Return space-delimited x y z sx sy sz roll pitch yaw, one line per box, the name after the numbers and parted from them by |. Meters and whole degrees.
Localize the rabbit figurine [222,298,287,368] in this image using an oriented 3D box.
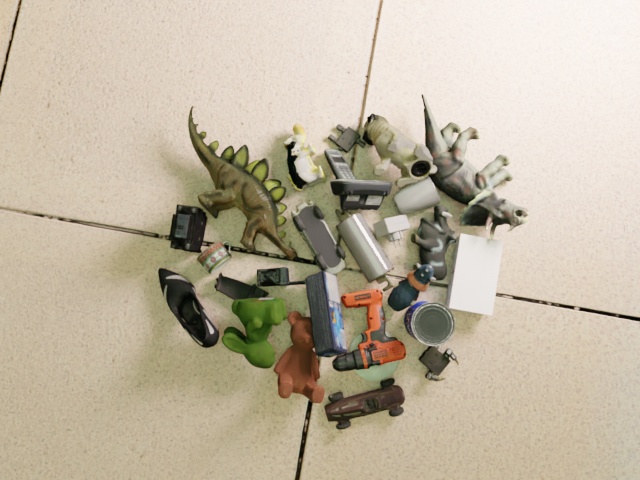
-0.158 0.231 1.309 0.159 0.121 0.170 -2 90 -4 | rabbit figurine

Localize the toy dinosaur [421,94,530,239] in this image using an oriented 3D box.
0.351 -0.172 1.357 0.405 0.131 0.192 43 87 12 | toy dinosaur

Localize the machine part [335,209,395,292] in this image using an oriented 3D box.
0.114 0.018 1.361 0.079 0.079 0.243 -31 83 -1 | machine part

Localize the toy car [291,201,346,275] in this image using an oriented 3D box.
-0.003 -0.004 1.369 0.073 0.056 0.201 -30 92 -10 | toy car

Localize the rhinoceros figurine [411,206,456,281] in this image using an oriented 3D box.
0.289 0.007 1.357 0.112 0.073 0.190 4 84 4 | rhinoceros figurine

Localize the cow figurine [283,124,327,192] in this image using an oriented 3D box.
-0.054 -0.214 1.400 0.098 0.068 0.167 -24 83 6 | cow figurine

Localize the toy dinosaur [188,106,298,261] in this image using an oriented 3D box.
-0.212 -0.133 1.382 0.198 0.105 0.471 -44 93 -10 | toy dinosaur

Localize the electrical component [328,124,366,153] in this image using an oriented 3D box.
0.072 -0.262 1.419 0.094 0.021 0.063 37 87 5 | electrical component

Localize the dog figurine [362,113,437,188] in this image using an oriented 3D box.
0.201 -0.239 1.360 0.172 0.191 0.121 24 125 -23 | dog figurine

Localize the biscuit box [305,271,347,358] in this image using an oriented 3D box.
0.015 0.182 1.312 0.063 0.059 0.203 -23 61 31 | biscuit box

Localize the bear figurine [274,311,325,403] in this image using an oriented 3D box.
-0.037 0.281 1.318 0.120 0.132 0.195 16 90 -15 | bear figurine

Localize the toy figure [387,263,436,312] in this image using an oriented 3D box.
0.226 0.111 1.313 0.064 0.058 0.154 33 119 -11 | toy figure

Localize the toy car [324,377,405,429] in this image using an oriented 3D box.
0.112 0.408 1.334 0.202 0.053 0.089 -14 87 0 | toy car

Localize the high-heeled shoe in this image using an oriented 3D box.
-0.338 0.165 1.330 0.086 0.145 0.249 -43 86 -3 | high-heeled shoe

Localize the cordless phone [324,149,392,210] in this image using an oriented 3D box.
0.088 -0.167 1.381 0.146 0.088 0.184 -1 47 -23 | cordless phone

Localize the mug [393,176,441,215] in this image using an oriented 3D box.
0.237 -0.119 1.371 0.107 0.081 0.109 -28 82 6 | mug

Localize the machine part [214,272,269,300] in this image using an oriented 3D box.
-0.208 0.135 1.383 0.139 0.039 0.084 28 91 3 | machine part

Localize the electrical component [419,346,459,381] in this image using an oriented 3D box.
0.294 0.302 1.340 0.102 0.045 0.078 -43 85 -3 | electrical component

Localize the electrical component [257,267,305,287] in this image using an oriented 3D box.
-0.097 0.094 1.363 0.119 0.075 0.047 -5 85 6 | electrical component

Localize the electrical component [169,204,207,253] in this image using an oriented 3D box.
-0.332 -0.027 1.356 0.058 0.134 0.114 5 87 3 | electrical component
